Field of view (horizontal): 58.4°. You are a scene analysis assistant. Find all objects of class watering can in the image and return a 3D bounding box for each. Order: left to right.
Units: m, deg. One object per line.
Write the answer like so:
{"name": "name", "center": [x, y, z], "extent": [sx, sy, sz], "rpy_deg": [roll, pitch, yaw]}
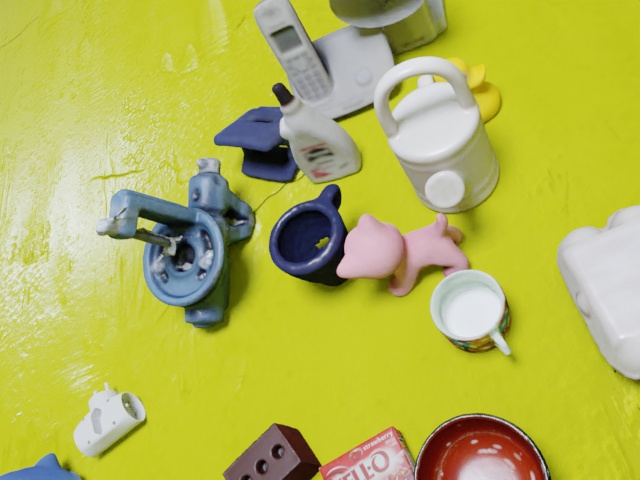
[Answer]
{"name": "watering can", "center": [0.124, -0.111, 0.601], "extent": [0.101, 0.195, 0.172], "rpy_deg": [-34, 53, 7]}

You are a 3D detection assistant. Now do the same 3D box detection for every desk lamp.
{"name": "desk lamp", "center": [0.085, -0.343, 0.740], "extent": [0.117, 0.214, 0.203], "rpy_deg": [-13, 58, 22]}

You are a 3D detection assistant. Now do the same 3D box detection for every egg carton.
{"name": "egg carton", "center": [0.282, 0.043, 0.509], "extent": [0.107, 0.070, 0.150], "rpy_deg": [-26, 54, 14]}

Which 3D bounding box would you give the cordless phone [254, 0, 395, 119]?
{"name": "cordless phone", "center": [0.009, -0.251, 0.747], "extent": [0.147, 0.186, 0.094], "rpy_deg": [-20, 56, 17]}

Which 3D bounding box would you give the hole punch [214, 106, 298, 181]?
{"name": "hole punch", "center": [-0.078, -0.147, 0.795], "extent": [0.108, 0.091, 0.101], "rpy_deg": [12, 70, 33]}

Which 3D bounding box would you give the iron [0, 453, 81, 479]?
{"name": "iron", "center": [-0.315, 0.355, 0.610], "extent": [0.118, 0.142, 0.257], "rpy_deg": [-44, 52, 0]}

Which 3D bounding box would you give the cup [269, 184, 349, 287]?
{"name": "cup", "center": [0.006, 0.002, 0.664], "extent": [0.091, 0.095, 0.118], "rpy_deg": [15, 72, 34]}

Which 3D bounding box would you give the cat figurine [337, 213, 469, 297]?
{"name": "cat figurine", "center": [0.082, 0.007, 0.606], "extent": [0.127, 0.118, 0.067], "rpy_deg": [-22, 55, 16]}

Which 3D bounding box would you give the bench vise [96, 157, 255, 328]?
{"name": "bench vise", "center": [-0.178, -0.018, 0.695], "extent": [0.121, 0.220, 0.207], "rpy_deg": [-21, 55, 17]}

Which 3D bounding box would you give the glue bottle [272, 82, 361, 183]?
{"name": "glue bottle", "center": [-0.013, -0.133, 0.700], "extent": [0.078, 0.174, 0.037], "rpy_deg": [-17, 57, 19]}

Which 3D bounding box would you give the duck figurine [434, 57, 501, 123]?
{"name": "duck figurine", "center": [0.158, -0.181, 0.690], "extent": [0.104, 0.086, 0.077], "rpy_deg": [-9, 60, 24]}
